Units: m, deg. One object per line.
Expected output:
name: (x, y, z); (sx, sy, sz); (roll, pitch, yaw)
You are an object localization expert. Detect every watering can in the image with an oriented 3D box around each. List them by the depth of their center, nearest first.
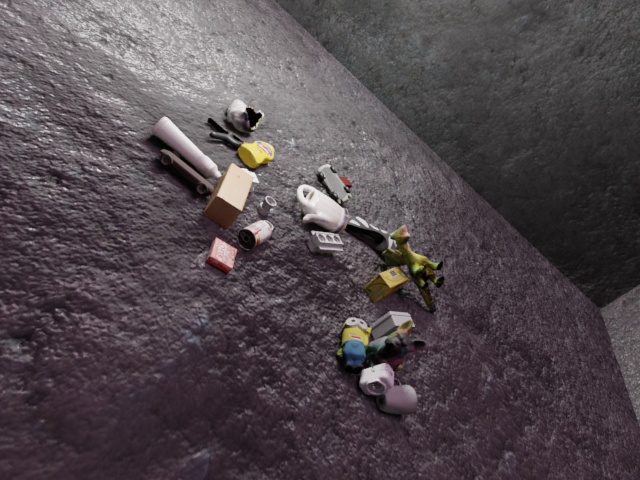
watering can: (0.006, -0.096, 1.901); (0.223, 0.103, 0.355); (33, 21, -18)

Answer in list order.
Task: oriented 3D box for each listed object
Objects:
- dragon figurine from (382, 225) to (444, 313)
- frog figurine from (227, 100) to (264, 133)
dragon figurine: (0.347, 0.110, 2.003); (0.124, 0.400, 0.245); (-37, 48, -26)
frog figurine: (-0.320, -0.495, 2.059); (0.160, 0.121, 0.139); (19, 24, 33)
